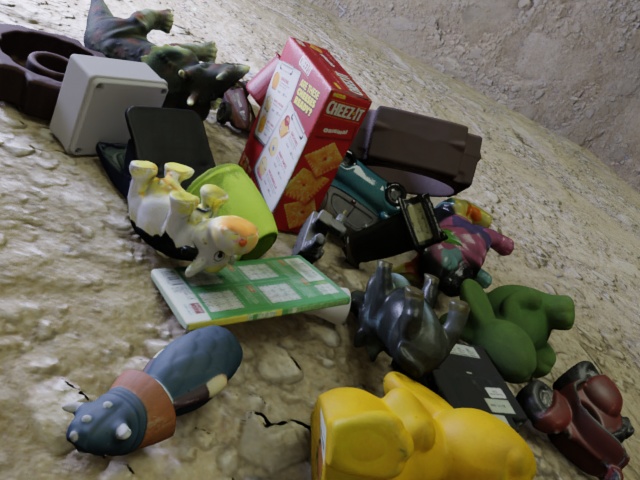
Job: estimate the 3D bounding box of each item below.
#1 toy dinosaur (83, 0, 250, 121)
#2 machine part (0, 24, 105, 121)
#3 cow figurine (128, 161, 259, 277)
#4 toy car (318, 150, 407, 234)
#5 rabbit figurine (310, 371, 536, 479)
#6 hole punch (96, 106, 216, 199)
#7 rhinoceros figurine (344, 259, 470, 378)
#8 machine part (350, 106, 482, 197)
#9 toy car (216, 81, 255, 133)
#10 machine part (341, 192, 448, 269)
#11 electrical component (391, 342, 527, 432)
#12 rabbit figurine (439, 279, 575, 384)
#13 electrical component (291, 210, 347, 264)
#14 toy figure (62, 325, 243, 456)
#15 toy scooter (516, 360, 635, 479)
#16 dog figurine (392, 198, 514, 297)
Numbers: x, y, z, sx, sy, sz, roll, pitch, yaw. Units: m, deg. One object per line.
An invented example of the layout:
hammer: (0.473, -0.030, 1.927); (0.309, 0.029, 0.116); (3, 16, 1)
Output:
toy dinosaur: (-0.286, -0.289, 0.845); (0.405, 0.131, 0.192); (30, 30, 15)
machine part: (-0.353, -0.217, 0.711); (0.179, 0.056, 0.179); (22, 30, -14)
cow figurine: (-0.133, -0.009, 0.539); (0.168, 0.098, 0.068); (35, 27, 34)
toy car: (0.046, -0.055, 0.790); (0.161, 0.103, 0.109); (34, -19, -19)
rabbit figurine: (0.080, 0.177, 0.438); (0.173, 0.121, 0.162); (-1, 0, -3)
hole punch: (-0.197, -0.091, 0.658); (0.142, 0.092, 0.115); (-8, 77, -53)
rhinoceros figurine: (0.083, 0.084, 0.578); (0.073, 0.112, 0.190); (14, 6, -18)
machine part: (0.137, -0.131, 0.850); (0.202, 0.087, 0.201); (15, -3, 0)
toy car: (-0.154, -0.256, 0.979); (0.089, 0.053, 0.202); (15, 31, -34)
machine part: (0.095, -0.007, 0.729); (0.084, 0.139, 0.039); (67, 17, 6)
electrical component: (0.154, 0.174, 0.587); (0.115, 0.058, 0.134); (14, 33, -25)
rabbit figurine: (0.245, 0.115, 0.702); (0.159, 0.121, 0.170); (32, 25, 16)
electrical component: (-0.002, -0.001, 0.681); (0.045, 0.102, 0.078); (23, 55, -12)
toy figure: (-0.121, 0.117, 0.412); (0.154, 0.064, 0.057); (-31, 105, -54)
toy scooter: (0.333, 0.225, 0.662); (0.184, 0.075, 0.135); (-2, 42, -41)
dog figurine: (0.187, 0.008, 0.834); (0.219, 0.108, 0.192); (1, 41, -39)
